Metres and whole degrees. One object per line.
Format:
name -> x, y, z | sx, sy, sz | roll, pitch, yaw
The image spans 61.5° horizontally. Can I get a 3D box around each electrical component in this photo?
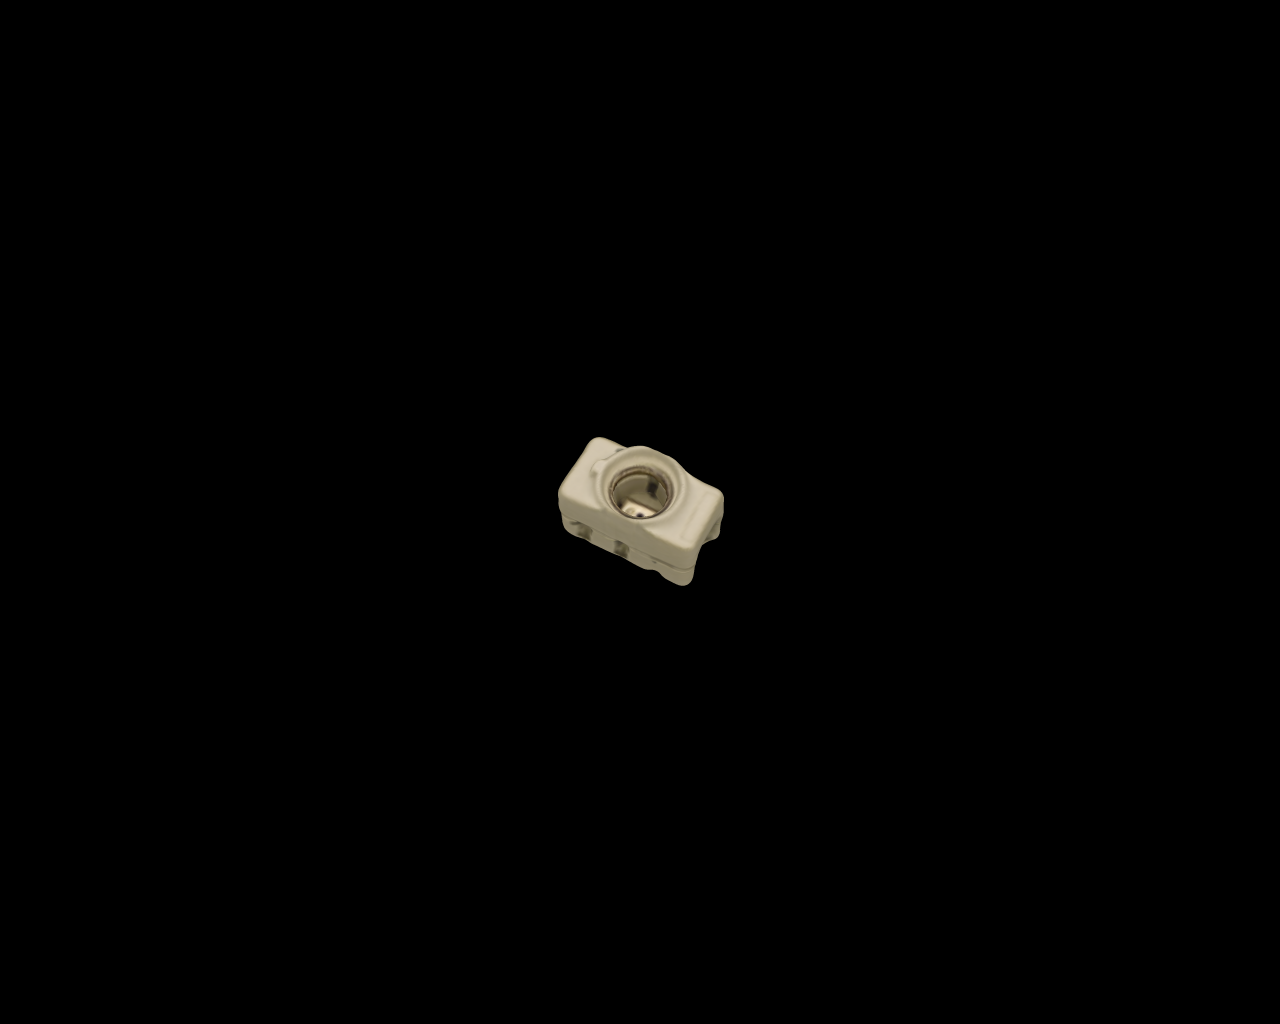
electrical component -> 0.001, -0.003, 0.650 | 0.089, 0.050, 0.055 | 25, -27, 14
